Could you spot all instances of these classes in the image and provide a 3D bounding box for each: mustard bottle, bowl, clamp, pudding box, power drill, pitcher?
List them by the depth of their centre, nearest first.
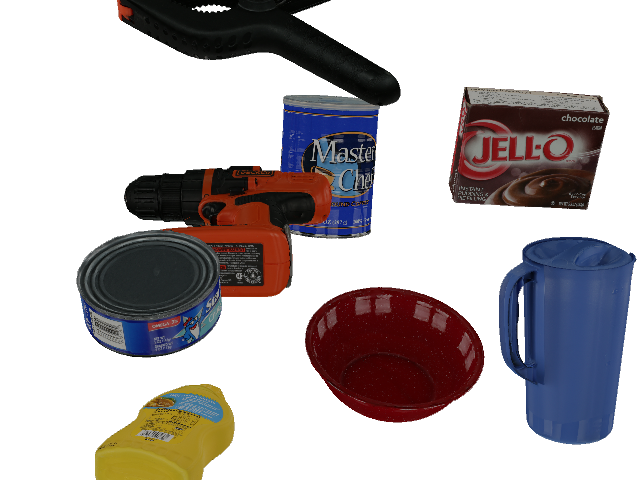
[{"bbox_3d":[-0.038,-0.153,0.743,0.210,0.164,0.036,-1,-42,-3],"label":"clamp"},{"bbox_3d":[0.165,-0.074,0.855,0.113,0.090,0.039,2,36,-2],"label":"pudding box"},{"bbox_3d":[-0.086,-0.015,0.880,0.184,0.057,0.187,-1,22,4],"label":"power drill"},{"bbox_3d":[0.064,0.113,0.971,0.162,0.055,0.162,4,37,-3],"label":"bowl"},{"bbox_3d":[-0.138,0.188,1.048,0.096,0.058,0.191,7,18,15],"label":"mustard bottle"},{"bbox_3d":[0.304,0.125,1.320,0.149,0.243,0.144,5,18,19],"label":"pitcher"}]

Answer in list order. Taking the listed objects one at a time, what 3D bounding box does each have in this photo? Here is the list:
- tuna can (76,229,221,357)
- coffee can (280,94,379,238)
[{"bbox_3d":[-0.103,0.032,0.649,0.086,0.034,0.086,-1,36,0],"label":"tuna can"},{"bbox_3d":[0.008,-0.081,1.138,0.103,0.140,0.103,3,12,-1],"label":"coffee can"}]
